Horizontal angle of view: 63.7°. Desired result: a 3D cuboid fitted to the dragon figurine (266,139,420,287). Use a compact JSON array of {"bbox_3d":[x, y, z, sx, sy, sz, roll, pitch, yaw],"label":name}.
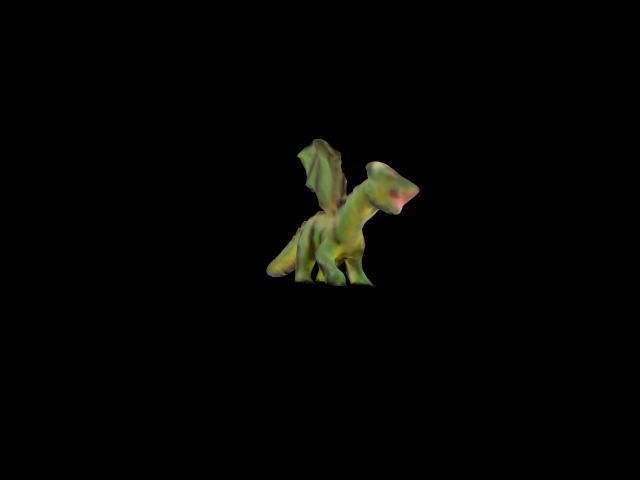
[{"bbox_3d":[0.003,-0.043,0.850,0.122,0.243,0.409,1,-1,-36],"label":"dragon figurine"}]
